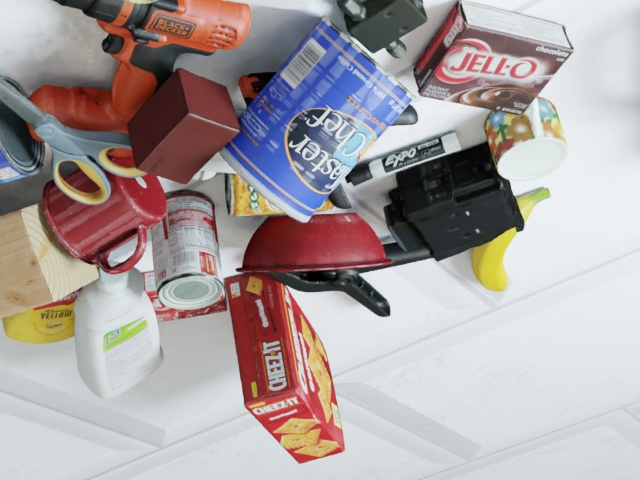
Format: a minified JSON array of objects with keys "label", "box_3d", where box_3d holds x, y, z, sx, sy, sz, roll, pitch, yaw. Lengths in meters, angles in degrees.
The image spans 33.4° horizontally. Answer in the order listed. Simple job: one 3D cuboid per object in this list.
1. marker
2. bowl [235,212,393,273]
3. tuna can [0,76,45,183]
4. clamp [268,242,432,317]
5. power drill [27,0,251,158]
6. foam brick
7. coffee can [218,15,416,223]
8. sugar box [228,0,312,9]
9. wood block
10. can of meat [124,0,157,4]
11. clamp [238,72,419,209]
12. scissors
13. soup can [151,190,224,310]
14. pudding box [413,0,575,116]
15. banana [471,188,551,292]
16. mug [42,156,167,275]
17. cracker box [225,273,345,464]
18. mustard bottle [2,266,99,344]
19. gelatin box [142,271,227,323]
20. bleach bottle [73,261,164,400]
[{"label":"marker","box_3d":[0.082,-0.080,1.070,0.121,0.020,0.020,-18,147,13]},{"label":"bowl","box_3d":[-0.007,0.001,1.085,0.162,0.055,0.162,-3,-179,0]},{"label":"tuna can","box_3d":[-0.266,-0.092,0.893,0.034,0.086,0.086,-15,148,12]},{"label":"clamp","box_3d":[0.028,0.038,1.225,0.209,0.036,0.165,4,144,-18]},{"label":"power drill","box_3d":[-0.171,-0.148,0.855,0.184,0.057,0.188,11,143,-30]},{"label":"foam brick","box_3d":[-0.112,-0.092,0.866,0.052,0.051,0.078,17,135,-41]},{"label":"coffee can","box_3d":[-0.004,-0.100,0.889,0.140,0.103,0.102,-48,138,9]},{"label":"sugar box","box_3d":[-0.026,-0.242,0.759,0.093,0.048,0.176,3,145,-20]},{"label":"wood block","box_3d":[-0.334,0.034,1.027,0.206,0.090,0.090,-17,-174,19]},{"label":"can of meat","box_3d":[-0.119,-0.227,0.720,0.057,0.084,0.102,11,142,-30]},{"label":"clamp","box_3d":[0.006,-0.110,0.970,0.171,0.039,0.120,35,101,-36]},{"label":"scissors","box_3d":[-0.201,-0.093,0.865,0.096,0.016,0.201,-14,147,2]},{"label":"soup can","box_3d":[-0.135,0.010,1.075,0.068,0.102,0.068,-7,148,-5]},{"label":"pudding box","box_3d":[0.152,-0.159,0.945,0.113,0.039,0.090,6,145,-23]},{"label":"banana","box_3d":[0.209,0.010,1.232,0.069,0.037,0.198,-2,147,-10]},{"label":"mug","box_3d":[-0.195,-0.025,0.995,0.082,0.117,0.093,-29,155,19]},{"label":"cracker box","box_3d":[-0.038,0.153,1.270,0.072,0.164,0.213,-17,148,7]},{"label":"mustard bottle","box_3d":[-0.277,0.041,1.124,0.096,0.058,0.192,-3,148,-25]},{"label":"gelatin box","box_3d":[-0.154,0.061,1.217,0.089,0.030,0.073,-9,148,-2]},{"label":"bleach bottle","box_3d":[-0.217,0.088,1.159,0.102,0.068,0.251,-35,162,-25]}]
